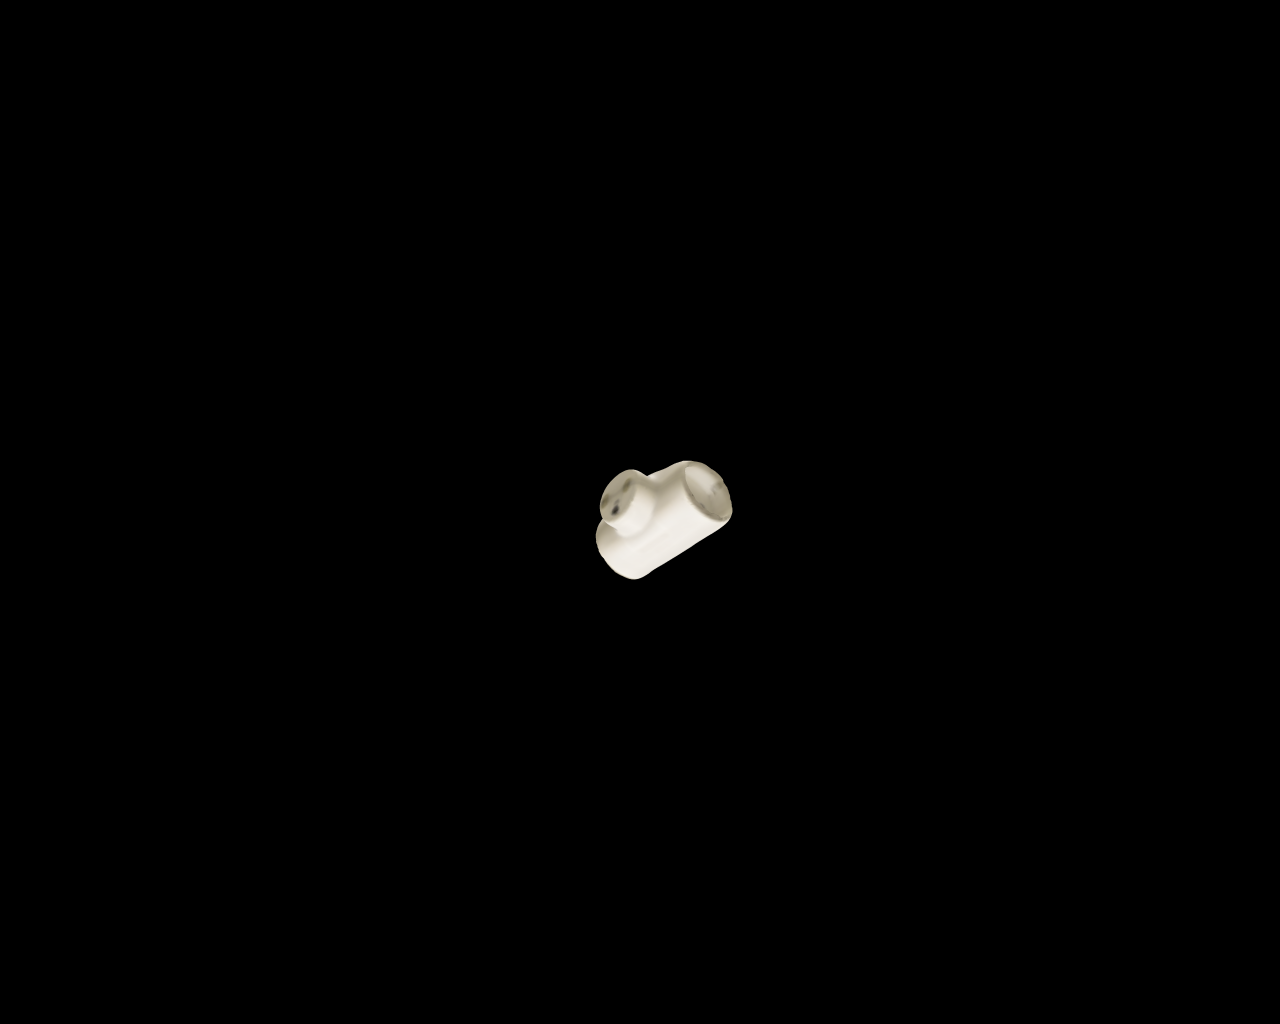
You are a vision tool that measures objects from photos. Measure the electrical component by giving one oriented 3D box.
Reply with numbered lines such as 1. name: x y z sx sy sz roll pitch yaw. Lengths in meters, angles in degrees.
1. electrical component: 0.001 -0.003 0.650 0.079 0.043 0.077 30 -49 -31
